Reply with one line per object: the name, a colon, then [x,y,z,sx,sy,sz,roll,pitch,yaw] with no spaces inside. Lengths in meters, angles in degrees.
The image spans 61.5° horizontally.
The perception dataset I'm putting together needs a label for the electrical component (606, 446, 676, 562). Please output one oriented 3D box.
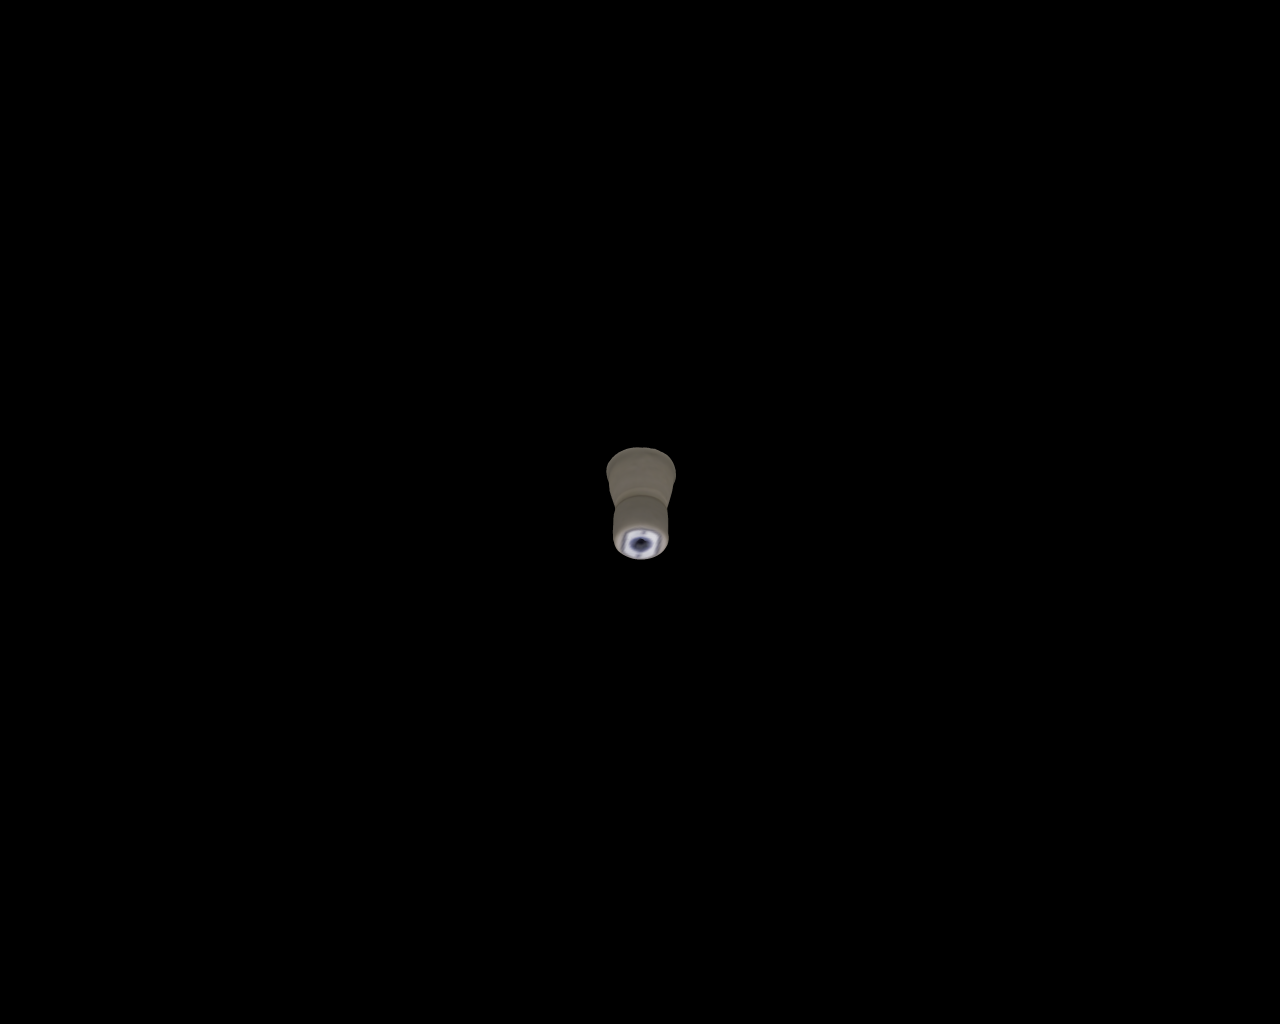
electrical component: [0.001,-0.003,0.650,0.044,0.065,0.044,0,-43,0]
